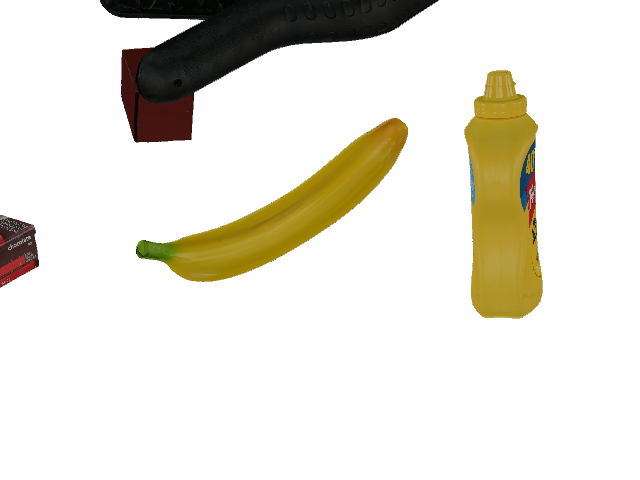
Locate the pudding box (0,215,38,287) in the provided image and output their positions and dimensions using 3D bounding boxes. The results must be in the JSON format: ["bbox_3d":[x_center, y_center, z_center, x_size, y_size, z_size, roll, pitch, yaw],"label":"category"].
[{"bbox_3d":[-0.272,0.008,0.758,0.114,0.039,0.089,14,30,29],"label":"pudding box"}]

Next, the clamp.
[{"bbox_3d":[-0.019,-0.108,0.503,0.171,0.039,0.120,-11,42,-4],"label":"clamp"}]

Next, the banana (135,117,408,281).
[{"bbox_3d":[-0.024,-0.018,0.728,0.198,0.037,0.069,-28,-20,1],"label":"banana"}]

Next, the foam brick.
[{"bbox_3d":[-0.145,-0.130,0.943,0.053,0.051,0.078,-5,40,-16],"label":"foam brick"}]

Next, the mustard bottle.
[{"bbox_3d":[0.147,-0.040,0.860,0.058,0.191,0.096,0,18,18],"label":"mustard bottle"}]
